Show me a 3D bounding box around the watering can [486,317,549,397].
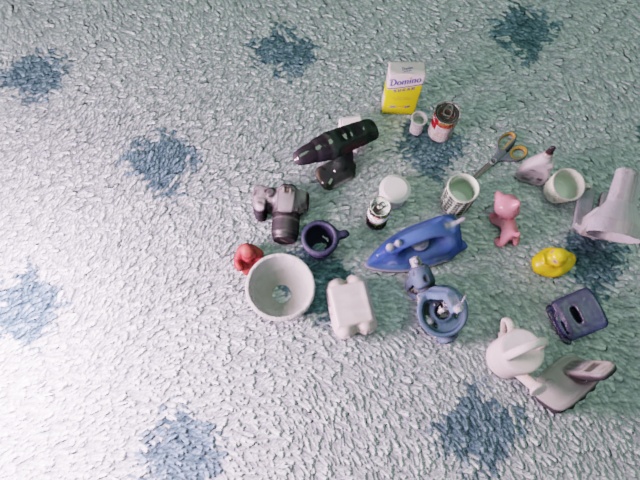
[{"bbox_3d":[0.452,0.257,1.279,0.101,0.194,0.172,-37,75,-12],"label":"watering can"}]

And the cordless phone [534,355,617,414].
[{"bbox_3d":[0.562,0.314,1.266,0.148,0.185,0.094,-38,76,-13],"label":"cordless phone"}]

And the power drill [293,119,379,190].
[{"bbox_3d":[0.037,-0.208,1.423,0.230,0.208,0.075,-30,74,-10],"label":"power drill"}]

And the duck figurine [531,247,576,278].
[{"bbox_3d":[0.584,0.046,1.410,0.104,0.086,0.077,-6,71,-3],"label":"duck figurine"}]

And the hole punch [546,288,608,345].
[{"bbox_3d":[0.610,0.181,1.362,0.101,0.091,0.108,-21,73,-8],"label":"hole punch"}]

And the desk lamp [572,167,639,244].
[{"bbox_3d":[0.698,-0.072,1.385,0.118,0.213,0.203,15,72,4],"label":"desk lamp"}]

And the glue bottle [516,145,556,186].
[{"bbox_3d":[0.557,-0.193,1.445,0.078,0.173,0.037,19,72,6],"label":"glue bottle"}]

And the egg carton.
[{"bbox_3d":[0.073,0.160,1.372,0.107,0.069,0.150,-12,72,-5],"label":"egg carton"}]

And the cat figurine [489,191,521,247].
[{"bbox_3d":[0.470,-0.058,1.427,0.067,0.118,0.128,-10,72,-4],"label":"cat figurine"}]

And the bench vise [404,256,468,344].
[{"bbox_3d":[0.257,0.132,1.305,0.121,0.220,0.207,-41,76,-13],"label":"bench vise"}]

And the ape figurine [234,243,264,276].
[{"bbox_3d":[-0.176,0.037,1.397,0.078,0.092,0.076,-11,72,-4],"label":"ape figurine"}]

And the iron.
[{"bbox_3d":[0.233,0.006,1.389,0.258,0.141,0.118,-19,72,-7],"label":"iron"}]

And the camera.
[{"bbox_3d":[-0.101,-0.065,1.429,0.143,0.101,0.137,3,71,0],"label":"camera"}]

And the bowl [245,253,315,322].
[{"bbox_3d":[-0.094,0.120,1.380,0.167,0.075,0.167,0,71,-1],"label":"bowl"}]

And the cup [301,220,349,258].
[{"bbox_3d":[0.013,0.005,1.410,0.118,0.095,0.091,-12,72,-5],"label":"cup"}]
